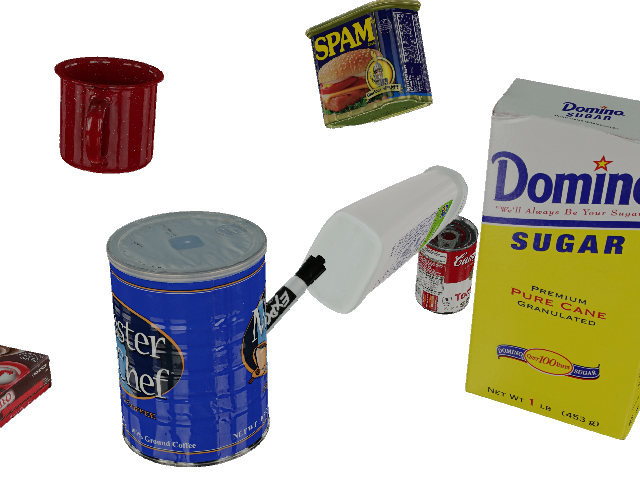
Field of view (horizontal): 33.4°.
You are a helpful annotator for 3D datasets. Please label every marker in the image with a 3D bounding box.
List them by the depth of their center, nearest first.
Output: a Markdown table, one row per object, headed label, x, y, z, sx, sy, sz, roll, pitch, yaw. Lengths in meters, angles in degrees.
| label | x | y | z | sx | sy | sz | roll | pitch | yaw |
| --- | --- | --- | --- | --- | --- | --- | --- | --- | --- |
| marker | -0.038 | 0.058 | 0.910 | 0.020 | 0.121 | 0.020 | 39 | -16 | 13 |

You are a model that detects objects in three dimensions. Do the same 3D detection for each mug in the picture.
| label | x | y | z | sx | sy | sz | roll | pitch | yaw |
| --- | --- | --- | --- | --- | --- | --- | --- | --- | --- |
| mug | -0.185 | -0.104 | 0.922 | 0.093 | 0.081 | 0.117 | 5 | 24 | -5 |

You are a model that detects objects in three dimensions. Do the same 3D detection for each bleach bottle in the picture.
| label | x | y | z | sx | sy | sz | roll | pitch | yaw |
| --- | --- | --- | --- | --- | --- | --- | --- | --- | --- |
| bleach bottle | 0.082 | -0.015 | 1.074 | 0.068 | 0.103 | 0.250 | 38 | 32 | 16 |

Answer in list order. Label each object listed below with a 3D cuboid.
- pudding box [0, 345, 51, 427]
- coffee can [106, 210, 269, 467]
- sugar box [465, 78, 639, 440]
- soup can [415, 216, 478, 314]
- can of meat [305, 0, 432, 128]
| label | x | y | z | sx | sy | sz | roll | pitch | yaw |
| --- | --- | --- | --- | --- | --- | --- | --- | --- | --- |
| pudding box | -0.315 | 0.128 | 0.963 | 0.114 | 0.039 | 0.090 | 7 | 22 | 20 |
| coffee can | -0.086 | 0.063 | 0.712 | 0.103 | 0.140 | 0.103 | 0 | 23 | 0 |
| sugar box | 0.128 | 0.012 | 0.545 | 0.093 | 0.176 | 0.048 | 14 | 37 | 22 |
| soup can | 0.148 | 0.029 | 1.266 | 0.068 | 0.102 | 0.068 | 0 | 38 | 0 |
| can of meat | 0.041 | -0.144 | 0.884 | 0.057 | 0.084 | 0.102 | -7 | -3 | -44 |
